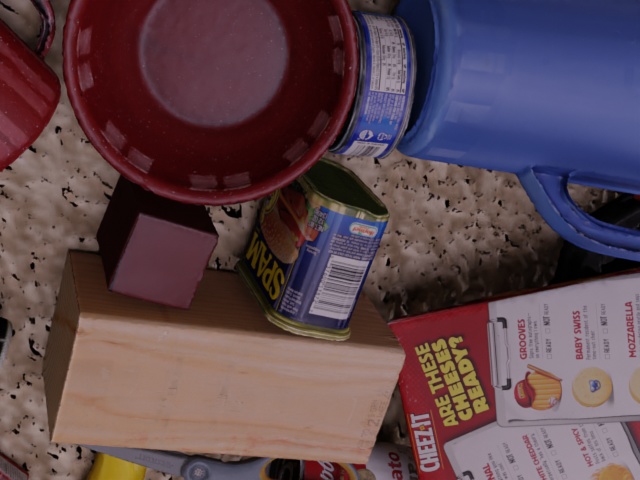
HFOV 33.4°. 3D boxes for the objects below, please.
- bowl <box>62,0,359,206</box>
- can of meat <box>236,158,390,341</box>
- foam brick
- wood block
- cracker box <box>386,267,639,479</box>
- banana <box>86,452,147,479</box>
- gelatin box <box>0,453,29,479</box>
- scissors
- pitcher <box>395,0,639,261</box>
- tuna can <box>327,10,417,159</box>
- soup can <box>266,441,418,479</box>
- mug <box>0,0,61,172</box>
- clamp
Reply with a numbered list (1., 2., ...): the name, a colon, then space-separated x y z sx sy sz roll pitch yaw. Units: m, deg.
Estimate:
1. bowl: -0.060 -0.103 0.603 0.162 0.055 0.162 -1 105 -3
2. can of meat: -0.004 0.001 0.661 0.057 0.102 0.084 13 109 -25
3. foam brick: -0.099 -0.002 0.642 0.051 0.078 0.053 18 109 -23
4. wood block: -0.064 0.077 0.684 0.205 0.091 0.090 9 112 -21
5. cracker box: 0.166 0.111 0.721 0.214 0.072 0.164 -13 86 7
6. banana: -0.173 0.191 0.738 0.069 0.037 0.198 28 105 -24
7. gelatin box: -0.250 0.170 0.706 0.089 0.030 0.073 -40 120 3
8. scissors: -0.074 0.171 0.704 0.201 0.016 0.096 3 95 -9
9. pitcher: 0.165 -0.083 0.655 0.242 0.149 0.145 4 125 -16
10. tuna can: 0.025 -0.092 0.632 0.033 0.086 0.086 4 114 -18
11. soup can: 0.017 0.176 0.773 0.102 0.068 0.068 13 111 -23
12. mug: -0.187 -0.093 0.568 0.081 0.093 0.117 46 68 -35
13. clamp: 0.205 0.041 0.786 0.120 0.039 0.172 24 113 -33
